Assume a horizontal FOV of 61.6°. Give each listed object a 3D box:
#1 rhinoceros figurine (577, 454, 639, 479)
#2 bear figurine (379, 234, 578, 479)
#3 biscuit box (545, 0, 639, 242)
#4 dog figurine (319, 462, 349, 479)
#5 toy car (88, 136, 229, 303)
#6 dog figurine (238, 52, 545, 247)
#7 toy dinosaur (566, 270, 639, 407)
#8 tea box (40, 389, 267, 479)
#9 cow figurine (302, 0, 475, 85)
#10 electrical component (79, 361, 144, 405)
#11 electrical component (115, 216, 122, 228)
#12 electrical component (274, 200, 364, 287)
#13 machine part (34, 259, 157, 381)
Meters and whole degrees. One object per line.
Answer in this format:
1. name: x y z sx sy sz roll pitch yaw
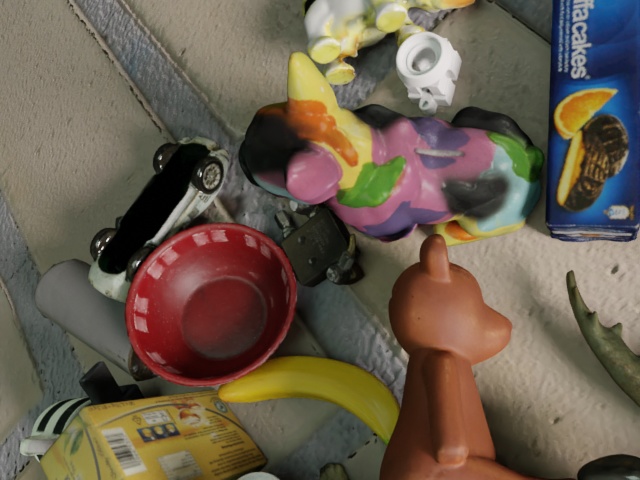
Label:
1. rhinoceros figurine: 0.207 0.229 0.319 0.073 0.112 0.190 -26 81 51
2. bear figurine: 0.107 0.104 0.388 0.132 0.120 0.196 12 61 4
3. biscuit box: 0.208 -0.102 0.406 0.063 0.059 0.202 1 81 28
4. dog figurine: 0.022 0.229 0.368 0.172 0.190 0.121 -17 73 22
5. toy car: -0.170 -0.027 0.574 0.074 0.056 0.201 21 70 26
6. dog figurine: 0.053 -0.058 0.390 0.192 0.219 0.108 -1 84 28
7. toy dinosaur: 0.341 0.159 0.269 0.472 0.105 0.198 23 84 30
8. tea box: -0.136 0.193 0.469 0.068 0.169 0.098 -50 61 10
9. cow figurine: 0.062 -0.226 0.505 0.167 0.068 0.098 -20 66 22
10. electrical component: -0.213 0.180 0.537 0.048 0.075 0.119 -14 114 25
11. electrical component: -0.216 -0.009 0.632 0.063 0.021 0.094 -6 78 27
12. electrical component: -0.001 0.000 0.505 0.078 0.045 0.102 -29 69 19
13. machine part: -0.234 0.084 0.593 0.244 0.079 0.079 22 91 28
